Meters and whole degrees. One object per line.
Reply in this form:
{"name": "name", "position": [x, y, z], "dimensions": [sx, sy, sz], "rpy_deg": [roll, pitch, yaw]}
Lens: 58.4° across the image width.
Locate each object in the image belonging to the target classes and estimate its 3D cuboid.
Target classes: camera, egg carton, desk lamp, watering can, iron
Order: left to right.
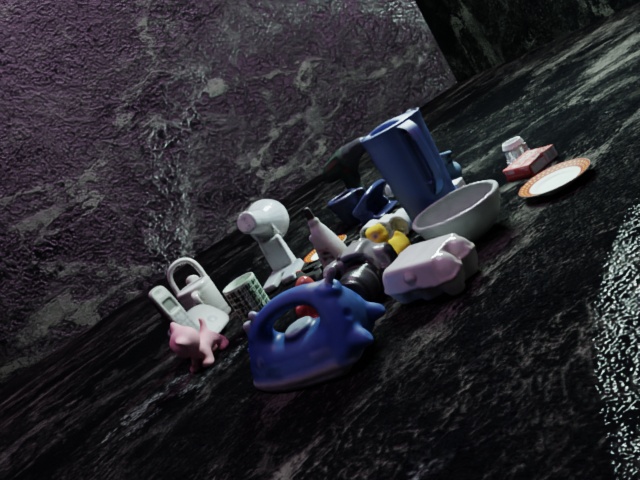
{"name": "watering can", "position": [-0.332, 0.137, 1.524], "dimensions": [0.101, 0.194, 0.172], "rpy_deg": [-38, 13, -28]}
{"name": "desk lamp", "position": [-0.134, 0.002, 1.530], "dimensions": [0.118, 0.214, 0.203], "rpy_deg": [-28, 12, 15]}
{"name": "iron", "position": [-0.037, 0.139, 0.872], "dimensions": [0.257, 0.141, 0.119], "rpy_deg": [-26, 13, 27]}
{"name": "camera", "position": [0.061, 0.068, 1.023], "dimensions": [0.143, 0.101, 0.137], "rpy_deg": [-24, 14, 32]}
{"name": "egg carton", "position": [0.170, 0.048, 0.898], "dimensions": [0.150, 0.069, 0.107], "rpy_deg": [-20, 17, 46]}

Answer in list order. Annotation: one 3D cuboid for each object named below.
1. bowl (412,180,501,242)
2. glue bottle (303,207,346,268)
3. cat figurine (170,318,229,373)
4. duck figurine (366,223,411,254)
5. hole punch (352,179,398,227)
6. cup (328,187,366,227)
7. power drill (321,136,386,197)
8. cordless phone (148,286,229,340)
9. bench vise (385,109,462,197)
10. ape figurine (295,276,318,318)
{"name": "bowl", "position": [0.254, -0.035, 1.019], "dimensions": [0.167, 0.075, 0.167], "rpy_deg": [-30, 11, 7]}
{"name": "glue bottle", "position": [0.011, 0.004, 1.237], "dimensions": [0.078, 0.173, 0.037], "rpy_deg": [-20, 16, 45]}
{"name": "cat figurine", "position": [-0.269, 0.214, 1.222], "dimensions": [0.067, 0.118, 0.128], "rpy_deg": [-25, 13, 28]}
{"name": "duck figurine", "position": [0.128, 0.006, 1.146], "dimensions": [0.105, 0.086, 0.077], "rpy_deg": [-39, 14, -33]}
{"name": "hole punch", "position": [0.139, -0.102, 1.567], "dimensions": [0.100, 0.091, 0.109], "rpy_deg": [-19, 17, 47]}
{"name": "cup", "position": [0.093, -0.093, 1.638], "dimensions": [0.117, 0.095, 0.092], "rpy_deg": [-27, 12, 22]}
{"name": "power drill", "position": [0.108, -0.185, 1.700], "dimensions": [0.076, 0.208, 0.229], "rpy_deg": [-40, 14, -36]}
{"name": "cordless phone", "position": [-0.314, 0.170, 1.356], "dimensions": [0.094, 0.185, 0.148], "rpy_deg": [-25, 13, 29]}
{"name": "bench vise", "position": [0.232, -0.193, 1.376], "dimensions": [0.121, 0.220, 0.208], "rpy_deg": [-19, 17, 48]}
{"name": "ape figurine", "position": [-0.015, 0.109, 1.067], "dimensions": [0.076, 0.092, 0.077], "rpy_deg": [-38, 13, -29]}
